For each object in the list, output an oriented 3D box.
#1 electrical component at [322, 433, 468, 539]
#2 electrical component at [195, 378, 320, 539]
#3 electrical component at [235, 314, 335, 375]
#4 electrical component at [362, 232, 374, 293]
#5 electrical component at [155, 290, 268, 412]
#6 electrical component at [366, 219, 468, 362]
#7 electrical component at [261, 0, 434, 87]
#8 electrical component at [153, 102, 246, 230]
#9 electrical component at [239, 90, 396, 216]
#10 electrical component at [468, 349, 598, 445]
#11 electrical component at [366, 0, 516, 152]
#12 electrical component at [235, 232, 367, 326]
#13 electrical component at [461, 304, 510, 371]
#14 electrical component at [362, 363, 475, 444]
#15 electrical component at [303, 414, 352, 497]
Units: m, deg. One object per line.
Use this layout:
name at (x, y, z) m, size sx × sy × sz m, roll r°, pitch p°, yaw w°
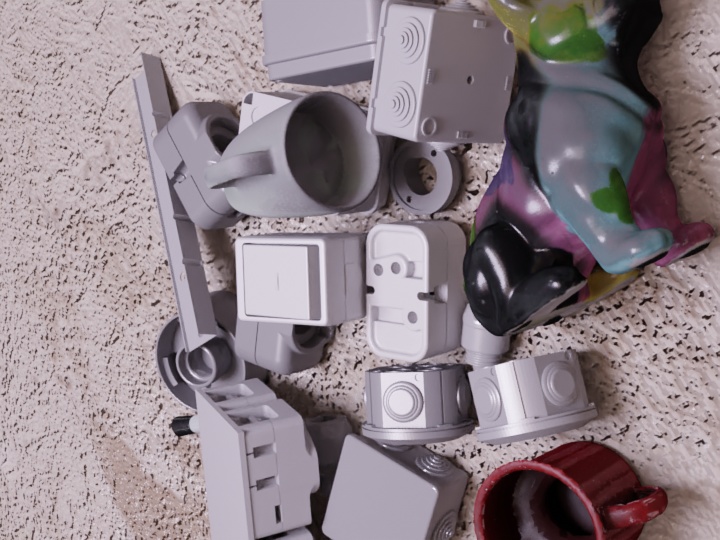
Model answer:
electrical component at (0.027, 0.176, 0.812) m, size 0.100 × 0.048 × 0.099 m, roll 26°, pitch 112°, yaw 33°
electrical component at (-0.077, 0.191, 0.854) m, size 0.105 × 0.060 × 0.186 m, roll -154°, pitch 57°, yaw -62°
electrical component at (-0.058, 0.032, 0.853) m, size 0.059 × 0.054 × 0.095 m, roll 17°, pitch 107°, yaw 35°
electrical component at (0.000, 0.000, 0.808) m, size 0.055 × 0.047 × 0.055 m, roll 7°, pitch 101°, yaw 37°
electrical component at (-0.125, 0.071, 0.921) m, size 0.099 × 0.064 × 0.099 m, roll 7°, pitch 106°, yaw 24°
electrical component at (0.043, 0.013, 0.768) m, size 0.054 × 0.059 × 0.095 m, roll 6°, pitch 100°, yaw 38°
electrical component at (-0.008, -0.168, 0.769) m, size 0.113 × 0.078 × 0.057 m, roll -2°, pitch 92°, yaw 38°
electrical component at (-0.120, -0.089, 0.884) m, size 0.059 × 0.054 × 0.095 m, roll -39°, pitch 73°, yaw 35°
electrical component at (-0.033, -0.090, 0.814) m, size 0.113 × 0.057 × 0.078 m, roll 19°, pitch 108°, yaw 35°
electrical component at (0.113, 0.084, 0.712) m, size 0.080 × 0.080 × 0.051 m, roll -19°, pitch 80°, yaw 38°
electrical component at (0.057, -0.129, 0.712) m, size 0.048 × 0.100 × 0.099 m, roll 23°, pitch 111°, yaw 47°
electrical component at (-0.049, 0.005, 0.771) m, size 0.096 × 0.061 × 0.061 m, roll 2°, pitch 96°, yaw 33°
electrical component at (0.088, 0.053, 0.755) m, size 0.035 × 0.035 × 0.061 m, roll 16°, pitch 108°, yaw 36°
electrical component at (0.041, 0.095, 0.770) m, size 0.080 × 0.080 × 0.051 m, roll -3°, pitch 89°, yaw 38°
electrical component at (-0.025, 0.148, 0.853) m, size 0.043 × 0.043 × 0.062 m, roll -2°, pitch 97°, yaw 38°
